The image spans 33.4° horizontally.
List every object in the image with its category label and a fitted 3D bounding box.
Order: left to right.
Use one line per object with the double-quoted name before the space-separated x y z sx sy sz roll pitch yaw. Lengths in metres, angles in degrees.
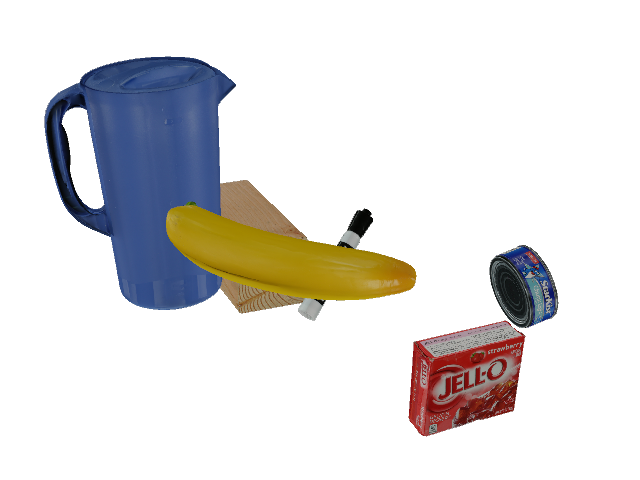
"pitcher" -0.172 -0.056 1.076 0.149 0.243 0.144 10 27 26
"wood block" -0.098 0.003 1.360 0.090 0.090 0.206 -9 26 -23
"banana" -0.036 0.005 0.704 0.198 0.037 0.069 19 36 31
"marker" 0.016 0.021 1.016 0.020 0.121 0.020 28 -18 10
"gelatin box" 0.115 0.108 0.842 0.089 0.073 0.030 -11 30 -24
"tuna can" 0.218 0.050 1.151 0.033 0.086 0.086 -21 6 -15
